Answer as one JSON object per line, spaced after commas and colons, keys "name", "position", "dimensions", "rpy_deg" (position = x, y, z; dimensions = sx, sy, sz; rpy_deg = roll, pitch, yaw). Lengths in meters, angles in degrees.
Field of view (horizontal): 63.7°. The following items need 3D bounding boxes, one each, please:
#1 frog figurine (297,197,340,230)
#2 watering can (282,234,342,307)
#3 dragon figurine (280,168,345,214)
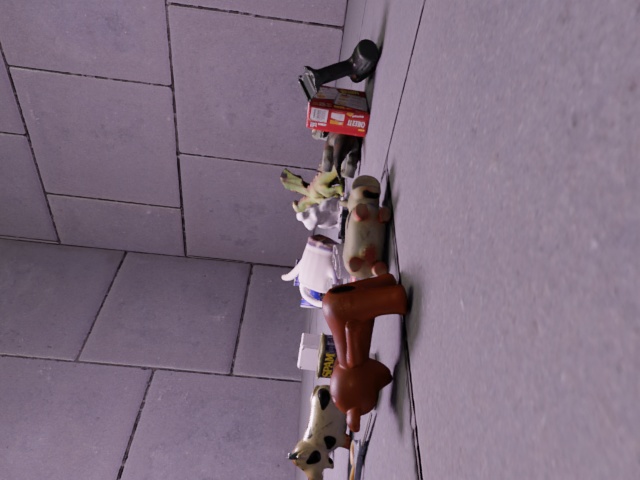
{"name": "frog figurine", "position": [0.005, -0.084, 1.677], "dimensions": [0.135, 0.159, 0.124], "rpy_deg": [108, 169, -74]}
{"name": "watering can", "position": [-0.027, 0.088, 1.698], "dimensions": [0.350, 0.104, 0.223], "rpy_deg": [22, 99, 56]}
{"name": "dragon figurine", "position": [-0.029, -0.204, 1.886], "dimensions": [0.400, 0.243, 0.125], "rpy_deg": [97, -178, -55]}
